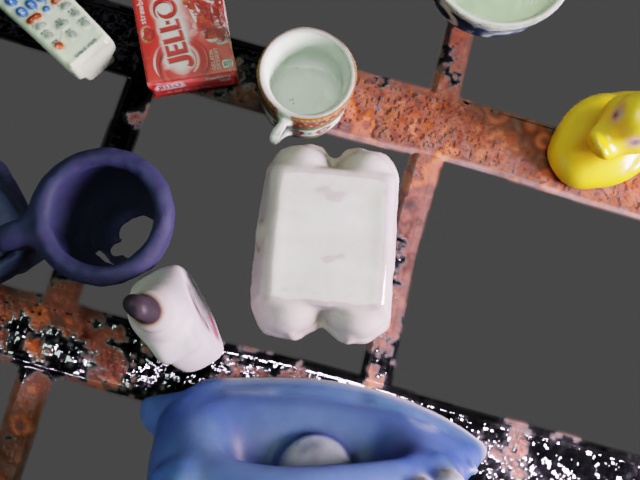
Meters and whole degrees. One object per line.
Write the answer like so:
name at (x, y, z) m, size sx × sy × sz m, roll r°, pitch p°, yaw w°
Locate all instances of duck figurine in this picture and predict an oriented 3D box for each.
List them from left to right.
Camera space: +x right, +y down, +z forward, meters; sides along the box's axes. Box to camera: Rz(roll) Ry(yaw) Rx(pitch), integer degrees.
duck figurine at (0.245, -0.091, 0.459) m, size 0.104 × 0.086 × 0.077 m, roll -32°, pitch 84°, yaw -9°

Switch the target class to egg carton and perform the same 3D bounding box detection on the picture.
egg carton at (0.004, 0.002, 0.433) m, size 0.107 × 0.069 × 0.150 m, roll 4°, pitch 80°, yaw -4°

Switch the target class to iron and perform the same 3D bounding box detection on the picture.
iron at (0.004, 0.152, 0.372) m, size 0.258 × 0.141 × 0.119 m, roll -1°, pitch 81°, yaw -5°

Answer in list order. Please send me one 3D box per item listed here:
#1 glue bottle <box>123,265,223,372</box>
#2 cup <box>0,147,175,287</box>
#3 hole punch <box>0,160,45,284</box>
glue bottle at (-0.096, 0.048, 0.365) m, size 0.037 × 0.173 × 0.078 m, roll -29°, pitch 84°, yaw -8°
cup at (-0.156, -0.006, 0.409) m, size 0.118 × 0.095 × 0.092 m, roll -14°, pitch 82°, yaw -6°
hole punch at (-0.263, -0.010, 0.403) m, size 0.109 × 0.091 × 0.101 m, roll -31°, pitch 84°, yaw -8°
